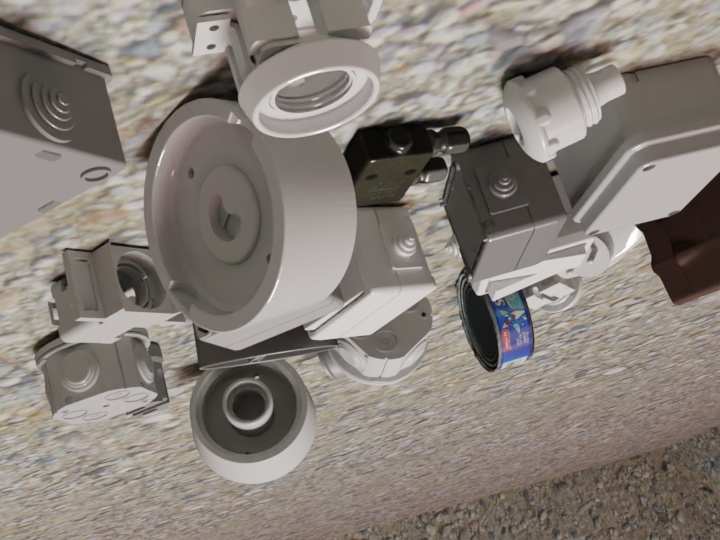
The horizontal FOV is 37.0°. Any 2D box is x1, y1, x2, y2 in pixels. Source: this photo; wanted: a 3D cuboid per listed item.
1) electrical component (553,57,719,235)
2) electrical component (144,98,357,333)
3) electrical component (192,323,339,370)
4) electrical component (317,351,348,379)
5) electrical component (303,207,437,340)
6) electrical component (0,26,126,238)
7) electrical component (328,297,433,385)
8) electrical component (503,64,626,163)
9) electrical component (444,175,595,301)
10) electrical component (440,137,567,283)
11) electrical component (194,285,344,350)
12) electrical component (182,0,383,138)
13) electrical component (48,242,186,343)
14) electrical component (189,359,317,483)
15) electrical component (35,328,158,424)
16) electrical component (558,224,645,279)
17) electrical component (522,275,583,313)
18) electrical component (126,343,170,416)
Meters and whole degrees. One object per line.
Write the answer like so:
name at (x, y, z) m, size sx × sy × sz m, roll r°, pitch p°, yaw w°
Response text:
electrical component at (0.176, -0.073, 0.665) m, size 0.078 × 0.057 × 0.113 m, roll -14°, pitch 162°, yaw -13°
electrical component at (-0.048, -0.028, 0.514) m, size 0.060 × 0.108 × 0.108 m, roll -9°, pitch 161°, yaw -44°
electrical component at (-0.070, 0.044, 0.765) m, size 0.099 × 0.064 × 0.099 m, roll -16°, pitch 162°, yaw -5°
electrical component at (-0.004, 0.065, 0.920) m, size 0.055 × 0.045 × 0.045 m, roll -22°, pitch 161°, yaw 15°
electrical component at (0.000, 0.000, 0.705) m, size 0.061 × 0.061 × 0.096 m, roll -4°, pitch 157°, yaw -37°
electrical component at (-0.155, -0.051, 0.429) m, size 0.100 × 0.048 × 0.100 m, roll -24°, pitch 164°, yaw 25°
electrical component at (0.015, 0.043, 0.822) m, size 0.080 × 0.080 × 0.051 m, roll -13°, pitch 156°, yaw -14°
electrical component at (0.111, -0.090, 0.578) m, size 0.062 × 0.048 × 0.048 m, roll -25°, pitch 162°, yaw 0°
electrical component at (0.108, -0.020, 0.751) m, size 0.096 × 0.061 × 0.061 m, roll -16°, pitch 162°, yaw -5°
electrical component at (0.092, -0.041, 0.672) m, size 0.061 × 0.061 × 0.096 m, roll -16°, pitch 162°, yaw -7°
electrical component at (-0.054, 0.004, 0.665) m, size 0.096 × 0.061 × 0.061 m, roll -23°, pitch 162°, yaw 14°
electrical component at (-0.025, -0.090, 0.426) m, size 0.078 × 0.057 × 0.058 m, roll -12°, pitch 161°, yaw -18°
electrical component at (-0.148, 0.016, 0.645) m, size 0.064 × 0.042 × 0.081 m, roll -28°, pitch 159°, yaw 32°
electrical component at (-0.092, 0.119, 0.904) m, size 0.108 × 0.108 × 0.060 m, roll -16°, pitch 156°, yaw -6°
electrical component at (-0.185, 0.073, 0.760) m, size 0.080 × 0.051 × 0.080 m, roll -16°, pitch 162°, yaw -5°
electrical component at (0.174, -0.020, 0.808) m, size 0.077 × 0.044 × 0.079 m, roll -32°, pitch -169°, yaw 37°
electrical component at (0.157, 0.009, 0.911) m, size 0.066 × 0.048 × 0.055 m, roll -28°, pitch 151°, yaw 29°
electrical component at (-0.167, 0.084, 0.818) m, size 0.040 × 0.046 × 0.040 m, roll -16°, pitch 162°, yaw -5°
